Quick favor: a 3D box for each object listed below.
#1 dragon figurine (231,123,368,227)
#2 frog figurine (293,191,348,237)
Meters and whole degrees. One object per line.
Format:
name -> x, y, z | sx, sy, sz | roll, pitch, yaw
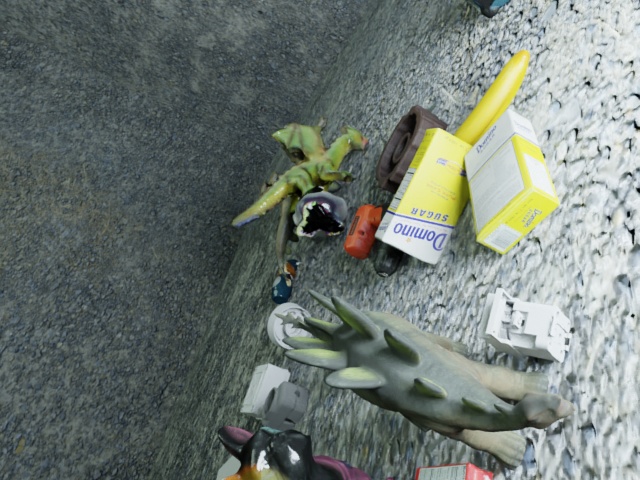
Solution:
dragon figurine -> -0.057, -0.194, 1.343 | 0.411, 0.247, 0.120 | -16, -25, -7
frog figurine -> 0.004, -0.064, 1.278 | 0.137, 0.122, 0.161 | -24, 7, 10
